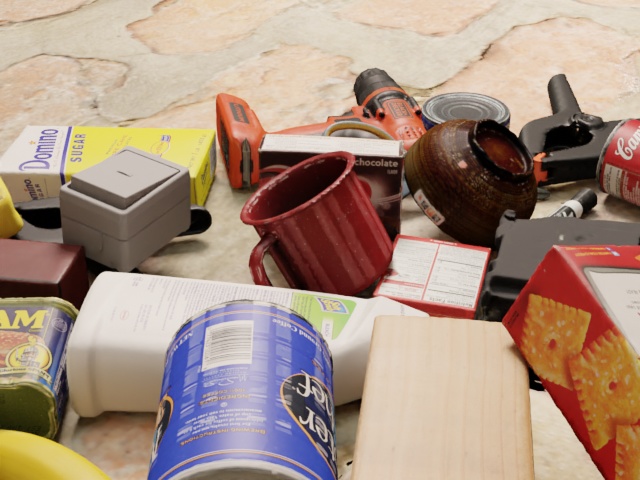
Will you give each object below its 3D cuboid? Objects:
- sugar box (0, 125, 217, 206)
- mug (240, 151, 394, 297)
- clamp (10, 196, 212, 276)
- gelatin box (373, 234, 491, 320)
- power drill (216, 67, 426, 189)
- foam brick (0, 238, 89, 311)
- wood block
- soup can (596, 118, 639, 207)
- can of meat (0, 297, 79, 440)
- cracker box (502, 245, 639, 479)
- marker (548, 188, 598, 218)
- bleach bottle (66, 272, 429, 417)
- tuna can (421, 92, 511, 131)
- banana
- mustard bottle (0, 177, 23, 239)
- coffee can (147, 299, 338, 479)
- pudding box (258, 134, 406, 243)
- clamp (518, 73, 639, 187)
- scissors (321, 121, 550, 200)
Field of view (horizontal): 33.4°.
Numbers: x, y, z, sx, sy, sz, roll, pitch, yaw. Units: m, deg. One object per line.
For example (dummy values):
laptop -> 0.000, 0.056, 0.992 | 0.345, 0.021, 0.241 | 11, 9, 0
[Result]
sugar box -> -0.183, -0.062, 0.926 | 0.176, 0.048, 0.093 | 4, 32, 5
mug -> -0.005, 0.001, 0.766 | 0.093, 0.081, 0.117 | -6, 31, 46
clamp -> -0.180, 0.004, 0.827 | 0.171, 0.039, 0.120 | 3, 28, 10
gelatin box -> 0.082, 0.034, 0.780 | 0.073, 0.030, 0.089 | 9, 33, 12
power drill -> 0.001, -0.107, 0.983 | 0.187, 0.057, 0.184 | -6, 32, -9
foam brick -> -0.211, 0.035, 0.762 | 0.078, 0.053, 0.051 | 5, 32, 7
wood block -> 0.063, 0.136, 0.556 | 0.090, 0.091, 0.206 | 4, 31, 6
soup can -> 0.291, -0.054, 0.883 | 0.102, 0.068, 0.068 | 27, 41, 36
can of meat -> -0.208, 0.084, 0.679 | 0.102, 0.057, 0.084 | -1, 34, -1
cracker box -> 0.219, 0.097, 0.556 | 0.163, 0.072, 0.214 | 0, 44, -31
marker -> 0.191, -0.013, 0.864 | 0.020, 0.020, 0.120 | 23, 39, 33
bleach bottle -> -0.027, 0.073, 0.690 | 0.251, 0.068, 0.102 | 4, 33, 3
tuna can -> 0.136, -0.108, 1.006 | 0.086, 0.034, 0.086 | 0, 32, 0
banana -> -0.143, 0.151, 0.587 | 0.069, 0.037, 0.198 | -22, 38, -31
mustard bottle -> -0.324, 0.002, 0.790 | 0.191, 0.058, 0.096 | -29, 45, -17
coffee can -> -0.041, 0.114, 0.582 | 0.103, 0.103, 0.140 | -1, 31, -1
pudding box -> 0.008, -0.035, 0.835 | 0.113, 0.090, 0.039 | 2, 31, 3
clamp -> 0.254, -0.095, 0.981 | 0.165, 0.036, 0.209 | 18, 35, 27
scissors -> 0.089, -0.037, 0.896 | 0.201, 0.016, 0.096 | 23, 73, -4
